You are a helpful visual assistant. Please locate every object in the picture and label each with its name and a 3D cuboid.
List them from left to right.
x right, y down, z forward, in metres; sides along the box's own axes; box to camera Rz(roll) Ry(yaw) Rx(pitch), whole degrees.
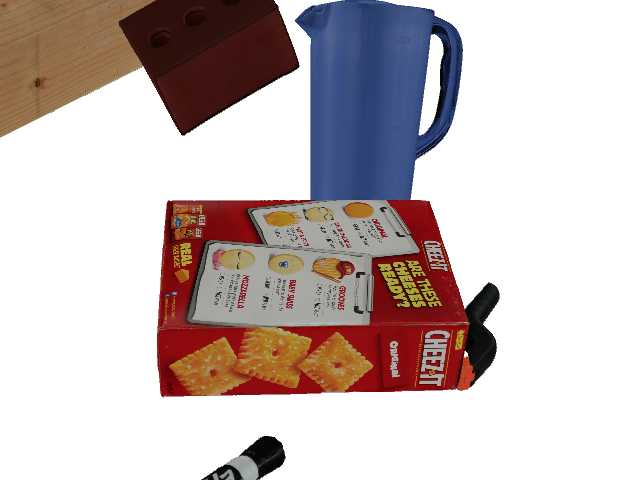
[{"bbox_3d":[-0.235,-0.177,0.919,0.090,0.091,0.205,30,43,21],"label":"wood block"},{"bbox_3d":[-0.061,-0.107,0.584,0.078,0.053,0.051,-31,-31,-3],"label":"foam brick"},{"bbox_3d":[-0.055,0.127,0.529,0.020,0.020,0.120,0,15,33],"label":"marker"},{"bbox_3d":[-0.012,0.040,0.801,0.213,0.072,0.164,0,34,-6],"label":"cracker box"},{"bbox_3d":[0.059,-0.135,1.154,0.149,0.243,0.144,8,10,25],"label":"pitcher"},{"bbox_3d":[0.141,0.088,1.074,0.120,0.039,0.171,-8,33,-8],"label":"clamp"}]
